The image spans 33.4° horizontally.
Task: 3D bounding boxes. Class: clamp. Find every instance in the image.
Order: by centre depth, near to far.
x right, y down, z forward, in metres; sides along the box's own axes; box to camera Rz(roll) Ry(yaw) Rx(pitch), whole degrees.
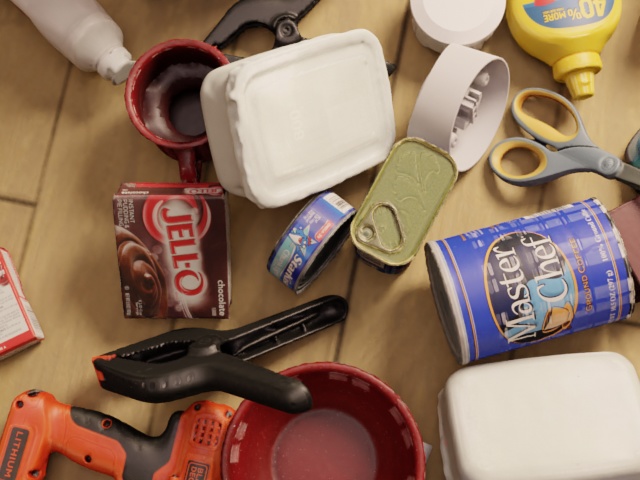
[{"bbox_3d":[-0.080,0.092,0.862,0.210,0.164,0.036,-5,110,21],"label":"clamp"},{"bbox_3d":[-0.024,-0.191,0.930,0.171,0.039,0.120,-6,84,-1],"label":"clamp"}]

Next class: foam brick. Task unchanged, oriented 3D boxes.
[{"bbox_3d":[0.265,0.006,0.880,0.051,0.053,0.078,-27,80,-2],"label":"foam brick"}]

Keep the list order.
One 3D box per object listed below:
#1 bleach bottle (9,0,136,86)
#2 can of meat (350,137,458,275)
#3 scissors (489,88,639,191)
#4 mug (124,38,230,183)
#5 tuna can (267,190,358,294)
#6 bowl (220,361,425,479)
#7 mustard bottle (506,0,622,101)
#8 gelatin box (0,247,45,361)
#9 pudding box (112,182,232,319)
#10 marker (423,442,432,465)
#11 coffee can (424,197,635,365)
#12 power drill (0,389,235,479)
[{"bbox_3d":[-0.254,-0.230,0.914,0.068,0.102,0.251,-45,81,-1],"label":"bleach bottle"},{"bbox_3d":[0.067,-0.024,0.877,0.057,0.084,0.102,28,83,6],"label":"can of meat"},{"bbox_3d":[0.218,-0.050,0.874,0.096,0.016,0.202,-45,58,7],"label":"scissors"},{"bbox_3d":[-0.109,-0.100,0.898,0.093,0.081,0.117,-6,80,1],"label":"mug"},{"bbox_3d":[-0.006,0.001,0.875,0.034,0.086,0.086,37,84,9],"label":"tuna can"},{"bbox_3d":[0.003,0.180,0.860,0.162,0.055,0.162,0,81,2],"label":"bowl"},{"bbox_3d":[0.206,-0.213,0.916,0.096,0.058,0.191,-10,81,-4],"label":"mustard bottle"},{"bbox_3d":[-0.286,0.059,0.905,0.073,0.030,0.089,-26,80,-1],"label":"gelatin box"},{"bbox_3d":[-0.119,0.009,0.877,0.090,0.039,0.113,0,115,3],"label":"pudding box"},{"bbox_3d":[0.062,0.221,0.869,0.020,0.020,0.121,21,82,5],"label":"marker"},{"bbox_3d":[0.165,0.033,0.854,0.140,0.103,0.103,-15,80,-1],"label":"coffee can"},{"bbox_3d":[-0.170,0.207,0.864,0.187,0.057,0.184,13,78,1],"label":"power drill"}]
